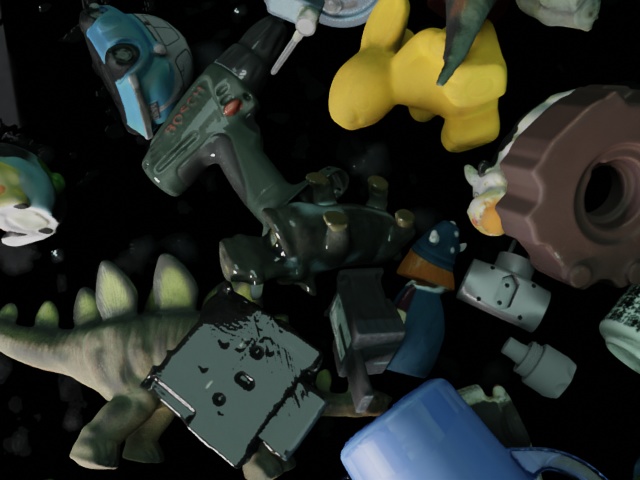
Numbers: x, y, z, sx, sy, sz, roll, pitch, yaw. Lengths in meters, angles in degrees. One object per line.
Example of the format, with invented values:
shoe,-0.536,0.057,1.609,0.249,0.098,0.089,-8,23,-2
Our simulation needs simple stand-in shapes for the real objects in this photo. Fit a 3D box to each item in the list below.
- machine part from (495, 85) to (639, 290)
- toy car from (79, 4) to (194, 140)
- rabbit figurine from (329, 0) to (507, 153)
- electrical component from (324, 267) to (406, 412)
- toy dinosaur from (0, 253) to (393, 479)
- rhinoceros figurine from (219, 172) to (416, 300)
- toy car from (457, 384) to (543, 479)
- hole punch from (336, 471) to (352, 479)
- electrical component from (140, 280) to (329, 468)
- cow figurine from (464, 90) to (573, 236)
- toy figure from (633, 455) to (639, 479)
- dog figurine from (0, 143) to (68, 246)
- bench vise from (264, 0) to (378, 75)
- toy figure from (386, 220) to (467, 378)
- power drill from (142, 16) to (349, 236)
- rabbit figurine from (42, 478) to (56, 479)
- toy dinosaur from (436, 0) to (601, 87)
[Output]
machine part,0.245,-0.044,0.469,0.179,0.056,0.179,-3,104,-12
toy car,-0.199,-0.201,0.613,0.103,0.109,0.162,-24,62,-21
rabbit figurine,0.090,-0.172,0.549,0.173,0.121,0.162,-12,72,12
electrical component,0.042,0.090,0.483,0.048,0.074,0.119,-1,44,-18
toy dinosaur,-0.161,0.119,0.531,0.472,0.105,0.198,6,71,0
rhinoceros figurine,-0.001,-0.002,0.509,0.190,0.112,0.073,-9,51,-29
toy car,0.168,0.230,0.479,0.073,0.056,0.202,-22,74,10
hole punch,0.057,0.255,0.482,0.116,0.092,0.142,-30,69,-31
electrical component,-0.062,0.118,0.450,0.134,0.058,0.115,34,75,9
cow figurine,0.201,-0.079,0.530,0.167,0.098,0.068,-40,116,1
toy figure,0.298,0.240,0.439,0.082,0.089,0.180,12,82,19
dog figurine,-0.393,-0.100,0.610,0.192,0.108,0.219,-18,73,5
bench vise,-0.015,-0.291,0.565,0.223,0.128,0.241,22,49,-11
toy figure,0.099,0.054,0.523,0.058,0.064,0.154,12,80,22
power drill,-0.065,-0.110,0.577,0.232,0.086,0.207,-44,79,-2
rabbit figurine,-0.242,0.336,0.501,0.159,0.121,0.170,11,97,3
toy dinosaur,0.203,-0.292,0.507,0.405,0.131,0.192,-34,45,-14
